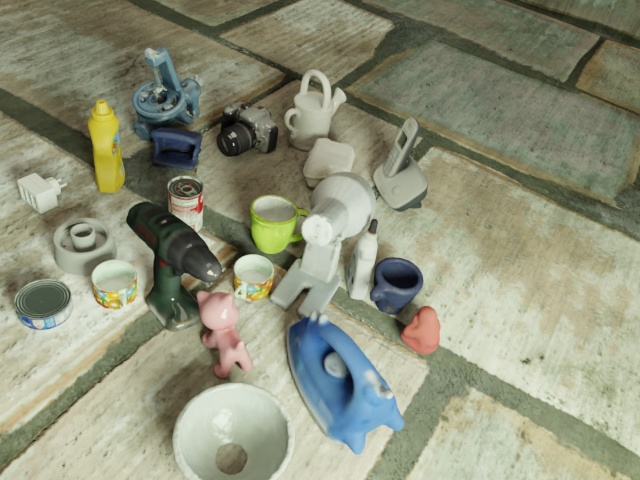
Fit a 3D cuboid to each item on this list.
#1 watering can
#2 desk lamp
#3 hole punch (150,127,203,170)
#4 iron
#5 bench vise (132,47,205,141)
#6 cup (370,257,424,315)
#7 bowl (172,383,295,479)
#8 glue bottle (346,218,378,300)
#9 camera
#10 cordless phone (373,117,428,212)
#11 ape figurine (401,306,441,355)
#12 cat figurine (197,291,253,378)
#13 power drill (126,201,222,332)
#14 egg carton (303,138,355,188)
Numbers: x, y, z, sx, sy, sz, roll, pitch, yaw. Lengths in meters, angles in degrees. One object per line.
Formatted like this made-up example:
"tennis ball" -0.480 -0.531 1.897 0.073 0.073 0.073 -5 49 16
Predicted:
"watering can" -0.013 -0.326 1.397 0.100 0.194 0.173 26 44 14
"desk lamp" 0.010 0.004 1.037 0.117 0.213 0.203 22 43 11
"hole punch" -0.324 -0.223 1.289 0.108 0.091 0.101 8 43 -5
"iron" 0.026 0.191 0.895 0.119 0.141 0.257 -20 52 -30
"bench vise" -0.358 -0.362 1.333 0.121 0.220 0.207 17 43 5
"cup" 0.127 0.099 1.052 0.118 0.095 0.091 -29 57 -36
"bowl" -0.121 0.290 0.804 0.167 0.075 0.167 7 43 -6
"glue bottle" 0.083 0.028 1.059 0.037 0.173 0.078 4 43 -9
"camera" -0.188 -0.265 1.358 0.143 0.101 0.137 33 46 21
"cordless phone" 0.194 -0.170 1.288 0.094 0.185 0.147 -8 46 -21
"ape figurine" 0.184 0.152 1.012 0.078 0.092 0.076 -7 46 -20
"cat figurine" -0.153 0.139 0.925 0.067 0.118 0.127 -16 50 -27
"power drill" -0.235 0.049 0.934 0.076 0.208 0.229 -28 56 -35
"egg carton" 0.022 -0.178 1.340 0.107 0.069 0.150 14 43 2
